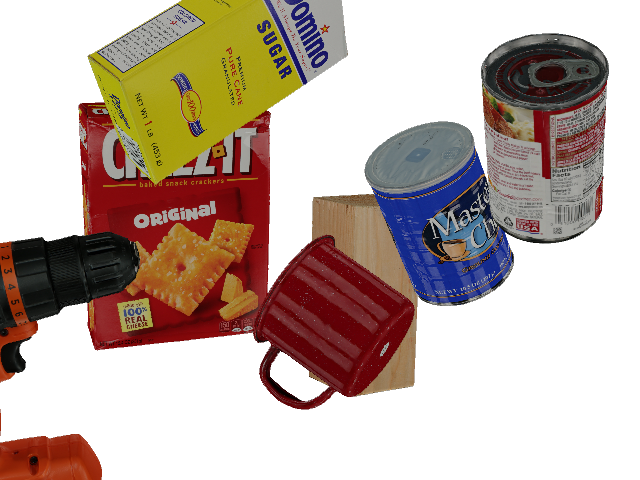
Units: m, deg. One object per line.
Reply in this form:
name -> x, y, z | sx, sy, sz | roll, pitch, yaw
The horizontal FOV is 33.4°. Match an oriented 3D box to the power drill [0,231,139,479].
power drill -> -0.196, 0.088, 0.693 | 0.184, 0.188, 0.057 | -11, 27, -9

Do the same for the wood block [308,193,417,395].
wood block -> 0.048, 0.056, 1.184 | 0.090, 0.206, 0.091 | -5, 12, -34

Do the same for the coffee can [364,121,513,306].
coffee can -> 0.112, -0.025, 0.994 | 0.103, 0.140, 0.103 | -18, 32, 12

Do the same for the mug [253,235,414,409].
mug -> 0.005, 0.066, 0.752 | 0.081, 0.117, 0.093 | 35, -5, 17

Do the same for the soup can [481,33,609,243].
soup can -> 0.128, -0.056, 0.609 | 0.068, 0.102, 0.068 | -7, 43, 6

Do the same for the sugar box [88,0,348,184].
sugar box -> -0.061, -0.124, 0.716 | 0.176, 0.093, 0.048 | -35, 53, -19

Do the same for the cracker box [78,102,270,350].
cracker box -> -0.130, -0.016, 0.966 | 0.164, 0.214, 0.072 | -4, 19, -18
